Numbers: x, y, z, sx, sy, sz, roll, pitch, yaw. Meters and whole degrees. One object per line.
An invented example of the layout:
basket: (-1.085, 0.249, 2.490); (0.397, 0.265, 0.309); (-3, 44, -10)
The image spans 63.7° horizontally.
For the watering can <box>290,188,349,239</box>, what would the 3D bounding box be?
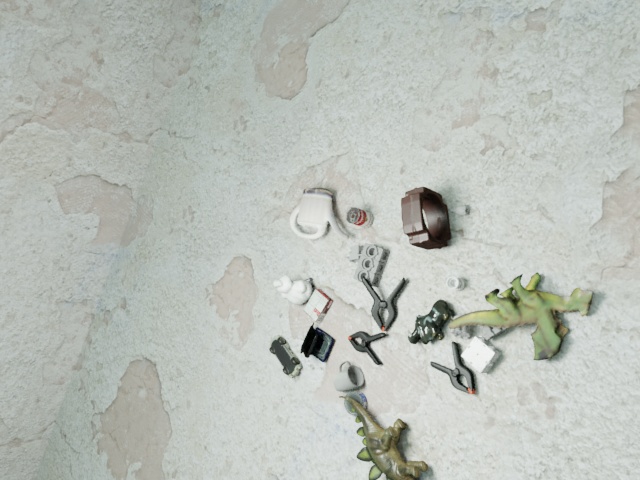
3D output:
watering can: (0.007, -0.110, 2.178); (0.348, 0.103, 0.225); (7, 83, 42)

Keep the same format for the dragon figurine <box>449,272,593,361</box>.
dragon figurine: (0.621, 0.247, 1.556); (0.407, 0.121, 0.247); (-37, 65, 16)

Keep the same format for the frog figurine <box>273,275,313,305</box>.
frog figurine: (-0.112, 0.208, 2.153); (0.136, 0.158, 0.124); (-17, 70, 36)
